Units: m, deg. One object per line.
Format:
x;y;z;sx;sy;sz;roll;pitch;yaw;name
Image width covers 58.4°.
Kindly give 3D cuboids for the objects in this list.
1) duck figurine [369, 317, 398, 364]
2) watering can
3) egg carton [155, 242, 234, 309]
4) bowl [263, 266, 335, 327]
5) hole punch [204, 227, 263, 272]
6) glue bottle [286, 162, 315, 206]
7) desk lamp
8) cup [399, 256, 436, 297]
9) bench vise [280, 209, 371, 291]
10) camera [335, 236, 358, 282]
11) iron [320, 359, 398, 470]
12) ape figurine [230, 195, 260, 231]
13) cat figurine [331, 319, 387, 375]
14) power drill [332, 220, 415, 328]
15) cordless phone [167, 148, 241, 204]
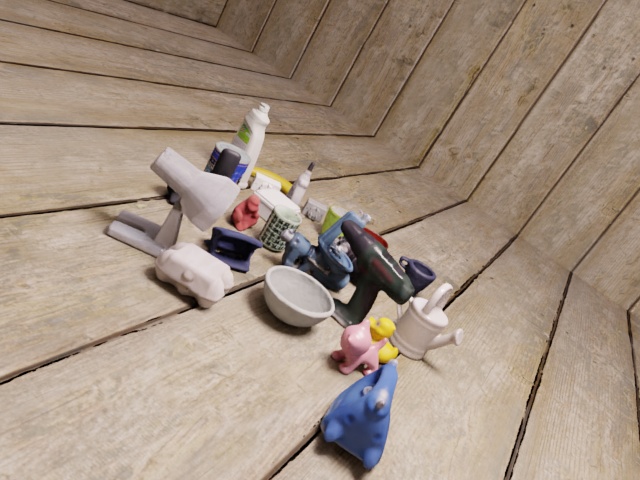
0.138;0.218;1.286;0.104;0.086;0.078;38;23;16;duck figurine
0.262;0.187;1.364;0.172;0.194;0.101;34;22;6;watering can
-0.248;0.067;1.134;0.150;0.069;0.107;32;22;2;egg carton
-0.057;0.134;1.230;0.168;0.074;0.167;26;23;-12;bowl
-0.196;0.004;1.303;0.109;0.091;0.101;19;25;-27;hole punch
-0.060;-0.158;1.712;0.037;0.173;0.078;23;23;-19;glue bottle
-0.294;-0.070;1.172;0.203;0.213;0.118;26;23;-13;desk lamp
0.264;0.110;1.663;0.117;0.095;0.092;35;22;9;cup
0.017;0.012;1.389;0.208;0.219;0.121;15;27;-35;bench vise
0.088;0.051;1.554;0.144;0.100;0.136;5;34;-47;camera
0.098;0.281;1.028;0.118;0.141;0.259;33;22;5;iron
-0.187;-0.076;1.484;0.078;0.092;0.076;16;27;-33;ape figurine
0.085;0.217;1.177;0.128;0.117;0.067;14;27;-36;cat figurine
0.095;0.096;1.326;0.229;0.208;0.076;38;23;17;power drill
-0.285;-0.162;1.416;0.148;0.185;0.094;21;24;-23;cordless phone
